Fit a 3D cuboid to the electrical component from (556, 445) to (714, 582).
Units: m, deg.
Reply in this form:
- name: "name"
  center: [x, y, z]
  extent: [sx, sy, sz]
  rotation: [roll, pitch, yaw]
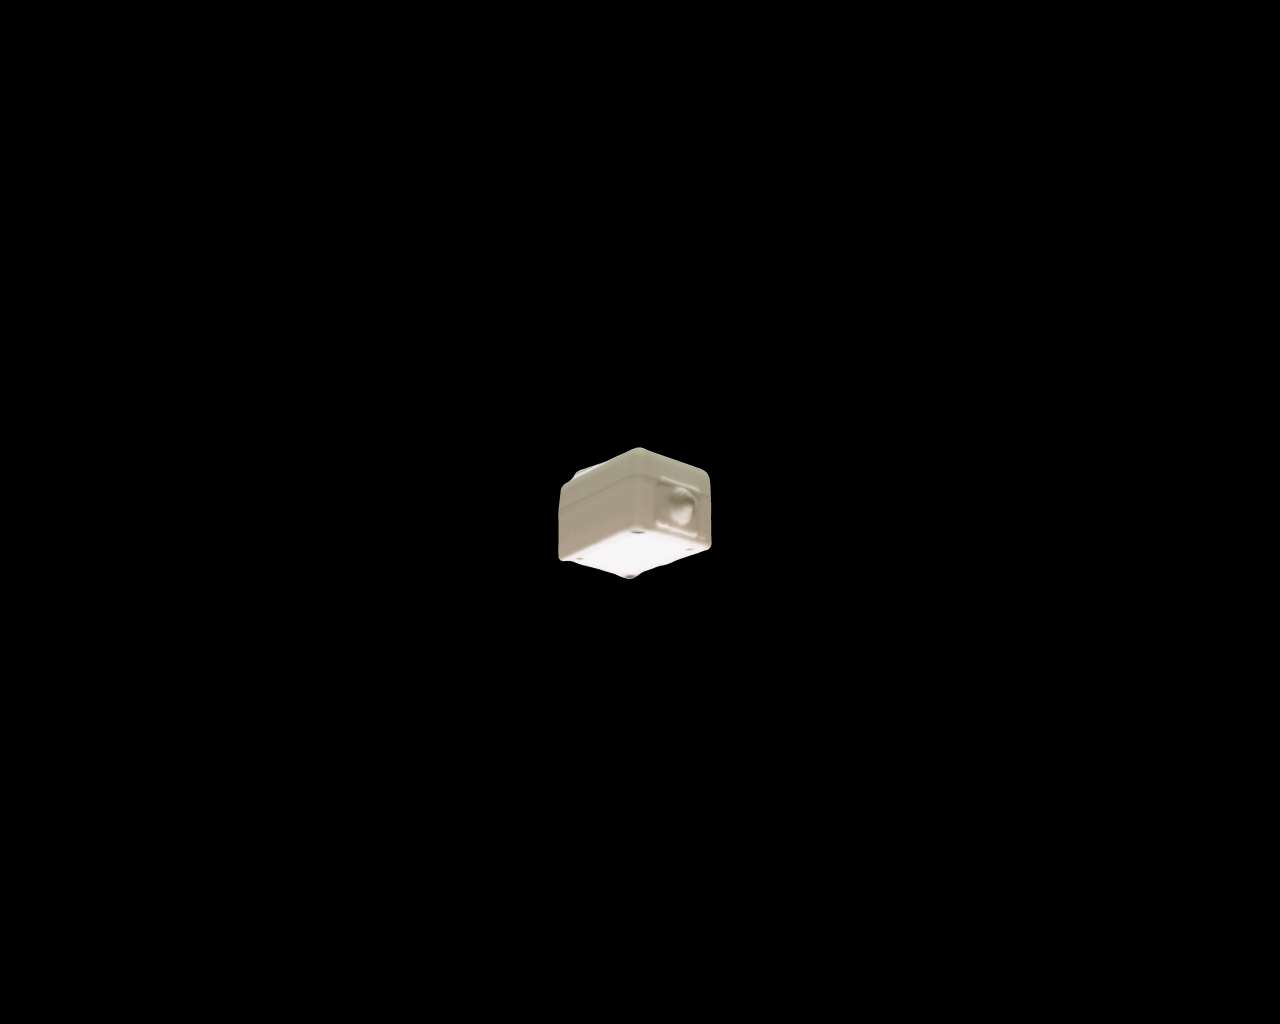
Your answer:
- name: "electrical component"
  center: [0.001, -0.003, 0.650]
  extent: [0.062, 0.061, 0.096]
  rotation: [17, -27, -37]
